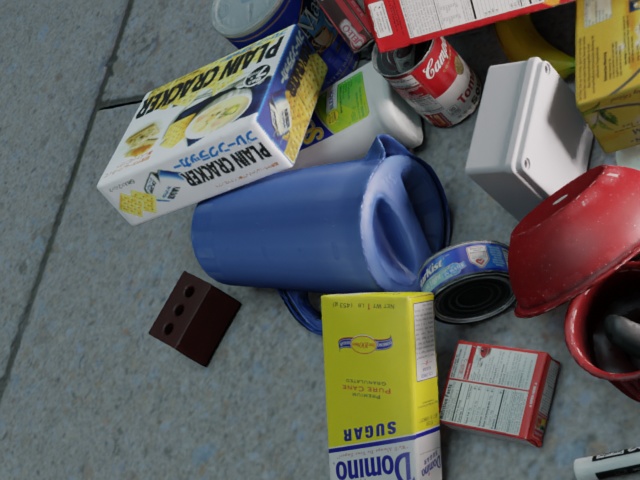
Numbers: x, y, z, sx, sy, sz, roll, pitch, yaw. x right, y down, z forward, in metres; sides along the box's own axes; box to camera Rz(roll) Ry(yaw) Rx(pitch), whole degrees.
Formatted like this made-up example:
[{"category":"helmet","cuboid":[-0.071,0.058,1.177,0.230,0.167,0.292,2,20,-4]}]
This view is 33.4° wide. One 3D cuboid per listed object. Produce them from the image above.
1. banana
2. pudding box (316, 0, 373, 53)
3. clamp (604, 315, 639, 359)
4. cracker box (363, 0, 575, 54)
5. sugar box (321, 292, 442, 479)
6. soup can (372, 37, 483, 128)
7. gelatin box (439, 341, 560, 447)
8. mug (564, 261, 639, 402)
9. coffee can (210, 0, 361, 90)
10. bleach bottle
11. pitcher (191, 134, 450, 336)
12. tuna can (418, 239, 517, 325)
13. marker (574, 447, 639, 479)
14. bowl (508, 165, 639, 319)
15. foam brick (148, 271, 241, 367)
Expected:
[{"category":"banana","cuboid":[0.202,-0.213,1.033,0.069,0.037,0.198,-21,53,6]},{"category":"pudding box","cuboid":[0.030,-0.243,1.113,0.039,0.090,0.113,-34,6,17]},{"category":"clamp","cuboid":[0.299,0.102,0.710,0.164,0.036,0.210,-21,74,-3]},{"category":"cracker box","cuboid":[0.147,-0.256,0.960,0.214,0.072,0.164,-14,31,14]},{"category":"sugar box","cuboid":[0.051,0.132,0.894,0.094,0.048,0.176,-2,89,38]},{"category":"soup can","cuboid":[0.105,-0.161,1.031,0.069,0.102,0.068,-19,54,29]},{"category":"gelatin box","cuboid":[0.146,0.126,0.882,0.089,0.030,0.073,4,69,40]},{"category":"mug","cuboid":[0.244,0.084,0.792,0.093,0.081,0.117,-28,51,24]},{"category":"coffee can","cuboid":[-0.036,-0.227,1.155,0.103,0.140,0.103,-19,54,29]},{"category":"bleach bottle","cuboid":[-0.016,-0.093,1.118,0.251,0.068,0.102,-27,47,27]},{"category":"pitcher","cuboid":[-0.007,0.001,1.021,0.243,0.145,0.149,-2,52,42]},{"category":"tuna can","cuboid":[0.128,0.038,0.908,0.086,0.086,0.034,-28,53,24]},{"category":"marker","cuboid":[0.247,0.160,0.788,0.121,0.020,0.020,-20,55,29]},{"category":"bowl","cuboid":[0.201,-0.010,0.831,0.162,0.055,0.162,-38,2,2]},{"category":"foam brick","cuboid":[-0.131,0.082,1.115,0.053,0.051,0.078,22,80,44]}]
